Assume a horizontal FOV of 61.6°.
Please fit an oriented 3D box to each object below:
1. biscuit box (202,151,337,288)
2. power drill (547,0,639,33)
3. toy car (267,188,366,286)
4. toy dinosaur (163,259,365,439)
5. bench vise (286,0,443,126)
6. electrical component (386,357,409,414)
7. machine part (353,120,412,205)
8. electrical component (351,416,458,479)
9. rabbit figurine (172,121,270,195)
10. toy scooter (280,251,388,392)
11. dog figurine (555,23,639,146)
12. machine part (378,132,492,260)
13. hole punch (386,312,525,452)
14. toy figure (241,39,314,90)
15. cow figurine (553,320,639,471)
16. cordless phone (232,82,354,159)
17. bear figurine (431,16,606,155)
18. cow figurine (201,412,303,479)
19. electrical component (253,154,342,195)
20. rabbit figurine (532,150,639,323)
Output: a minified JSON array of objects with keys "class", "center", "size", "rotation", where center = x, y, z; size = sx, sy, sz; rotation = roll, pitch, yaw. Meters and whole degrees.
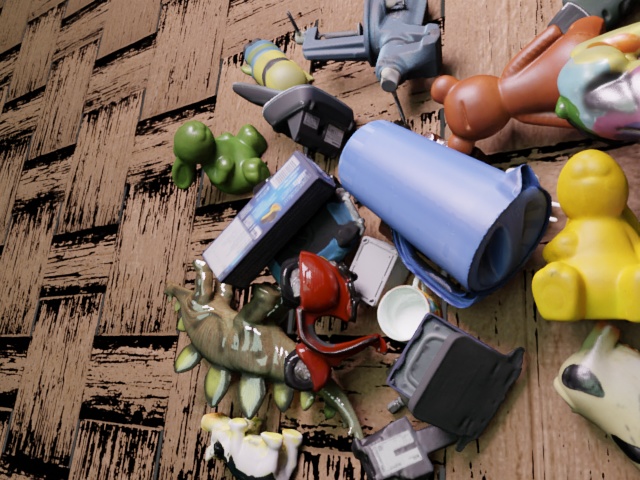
[{"class":"biscuit box","center":[-0.069,-0.025,0.739],"size":[0.202,0.062,0.059],"rotation":[-46,61,11]},{"class":"power drill","center":[0.327,-0.350,0.710],"size":[0.232,0.086,0.207],"rotation":[-34,53,19]},{"class":"toy car","center":[-0.002,-0.002,0.795],"size":[0.162,0.103,0.109],"rotation":[-36,70,16]},{"class":"toy dinosaur","center":[-0.106,0.159,0.820],"size":[0.472,0.105,0.198],"rotation":[19,91,37]},{"class":"bench vise","center":[0.071,-0.304,0.835],"size":[0.241,0.128,0.223],"rotation":[4,67,18]},{"class":"electrical component","center":[0.116,0.181,0.699],"size":[0.094,0.021,0.063],"rotation":[-45,53,14]},{"class":"machine part","center":[0.086,-0.125,0.819],"size":[0.139,0.039,0.084],"rotation":[-45,48,26]},{"class":"electrical component","center":[0.105,0.257,0.657],"size":[0.119,0.047,0.075],"rotation":[-21,58,-16]},{"class":"rabbit figurine","center":[-0.194,-0.156,0.947],"size":[0.159,0.170,0.121],"rotation":[-14,65,30]},{"class":"toy scooter","center":[0.018,0.103,0.701],"size":[0.135,0.075,0.183],"rotation":[-4,82,3]},{"class":"dog figurine","center":[0.318,-0.100,0.469],"size":[0.192,0.108,0.219],"rotation":[-6,44,20]},{"class":"machine part","center":[0.156,-0.059,0.738],"size":[0.179,0.056,0.179],"rotation":[-12,68,32]},{"class":"hole punch","center":[0.154,0.159,0.635],"size":[0.142,0.115,0.092],"rotation":[-60,20,-1]},{"class":"toy figure","center":[-0.089,-0.309,0.981],"size":[0.082,0.089,0.180],"rotation":[-50,55,19]},{"class":"cow figurine","center":[0.319,0.184,0.516],"size":[0.127,0.085,0.195],"rotation":[-50,55,2]},{"class":"cordless phone","center":[-0.051,-0.209,0.881],"size":[0.184,0.146,0.088],"rotation":[28,99,37]},{"class":"bear figurine","center":[0.249,-0.180,0.660],"size":[0.196,0.132,0.120],"rotation":[-16,101,39]},{"class":"cow figurine","center":[-0.110,0.310,0.786],"size":[0.168,0.068,0.098],"rotation":[3,81,37]},{"class":"electrical component","center":[-0.036,-0.058,0.835],"size":[0.134,0.114,0.058],"rotation":[-32,53,22]},{"class":"rabbit figurine","center":[0.294,-0.007,0.558],"size":[0.122,0.162,0.173],"rotation":[-8,91,35]}]
